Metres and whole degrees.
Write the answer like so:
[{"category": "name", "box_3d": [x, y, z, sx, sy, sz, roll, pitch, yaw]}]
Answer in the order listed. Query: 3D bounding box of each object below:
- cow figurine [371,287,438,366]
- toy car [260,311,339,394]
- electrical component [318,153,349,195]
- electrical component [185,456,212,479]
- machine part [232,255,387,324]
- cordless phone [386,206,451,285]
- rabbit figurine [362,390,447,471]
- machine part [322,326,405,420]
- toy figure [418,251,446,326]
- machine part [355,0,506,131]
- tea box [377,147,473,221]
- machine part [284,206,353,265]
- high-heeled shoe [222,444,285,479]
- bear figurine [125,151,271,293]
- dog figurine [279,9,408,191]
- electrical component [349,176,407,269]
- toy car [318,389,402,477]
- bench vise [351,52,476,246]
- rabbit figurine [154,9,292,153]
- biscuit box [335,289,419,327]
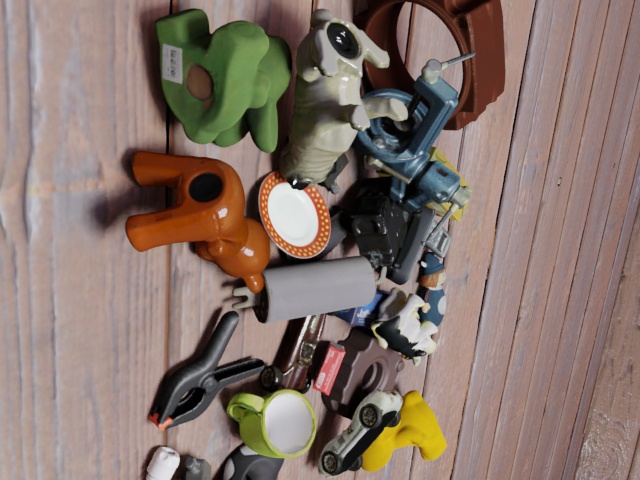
[{"category": "cow figurine", "box_3d": [0.147, 0.165, 0.923, 0.098, 0.068, 0.167, -47, 131, -18]}, {"category": "toy car", "box_3d": [-0.024, 0.156, 0.840, 0.089, 0.053, 0.202, 27, 84, -45]}, {"category": "electrical component", "box_3d": [0.015, -0.115, 0.805, 0.063, 0.021, 0.093, -52, 134, -22]}, {"category": "electrical component", "box_3d": [-0.176, 0.339, 0.726, 0.102, 0.045, 0.078, 86, 0, -62]}, {"category": "machine part", "box_3d": [-0.009, 0.069, 0.767, 0.243, 0.079, 0.079, -6, 109, -28]}, {"category": "cordless phone", "box_3d": [0.183, 0.023, 0.996, 0.184, 0.089, 0.146, 30, 81, -53]}, {"category": "rabbit figurine", "box_3d": [0.148, 0.388, 1.068, 0.173, 0.122, 0.162, -30, 124, -15]}, {"category": "machine part", "box_3d": [0.082, 0.245, 0.983, 0.179, 0.056, 0.179, -19, 117, -41]}, {"category": "toy figure", "box_3d": [0.229, 0.099, 1.093, 0.064, 0.058, 0.154, -70, 162, -72]}, {"category": "machine part", "box_3d": [0.153, -0.264, 0.765, 0.087, 0.201, 0.201, -39, 130, -29]}, {"category": "tea box", "box_3d": [0.187, -0.102, 0.941, 0.169, 0.098, 0.068, 34, 79, -50]}, {"category": "machine part", "box_3d": [-0.002, -0.002, 0.817, 0.139, 0.039, 0.084, -35, 122, -33]}, {"category": "high-heeled shoe", "box_3d": [-0.088, 0.384, 0.780, 0.249, 0.145, 0.086, -39, 131, -29]}, {"category": "bear figurine", "box_3d": [-0.131, -0.013, 0.635, 0.195, 0.132, 0.120, 85, 0, -65]}, {"category": "dog figurine", "box_3d": [-0.009, -0.168, 0.682, 0.121, 0.191, 0.172, -9, 80, -40]}, {"category": "electrical component", "box_3d": [0.099, -0.036, 0.870, 0.134, 0.058, 0.114, -66, 148, -43]}, {"category": "toy car", "box_3d": [0.068, 0.338, 0.932, 0.073, 0.056, 0.201, 17, 114, -46]}, {"category": "bench vise", "box_3d": [0.130, -0.137, 0.726, 0.129, 0.224, 0.240, -36, 166, -24]}, {"category": "rabbit figurine", "box_3d": [-0.082, -0.178, 0.611, 0.170, 0.121, 0.158, -37, 133, -52]}, {"category": "biscuit box", "box_3d": [0.099, 0.120, 0.952, 0.202, 0.059, 0.062, 17, 91, -49]}]
